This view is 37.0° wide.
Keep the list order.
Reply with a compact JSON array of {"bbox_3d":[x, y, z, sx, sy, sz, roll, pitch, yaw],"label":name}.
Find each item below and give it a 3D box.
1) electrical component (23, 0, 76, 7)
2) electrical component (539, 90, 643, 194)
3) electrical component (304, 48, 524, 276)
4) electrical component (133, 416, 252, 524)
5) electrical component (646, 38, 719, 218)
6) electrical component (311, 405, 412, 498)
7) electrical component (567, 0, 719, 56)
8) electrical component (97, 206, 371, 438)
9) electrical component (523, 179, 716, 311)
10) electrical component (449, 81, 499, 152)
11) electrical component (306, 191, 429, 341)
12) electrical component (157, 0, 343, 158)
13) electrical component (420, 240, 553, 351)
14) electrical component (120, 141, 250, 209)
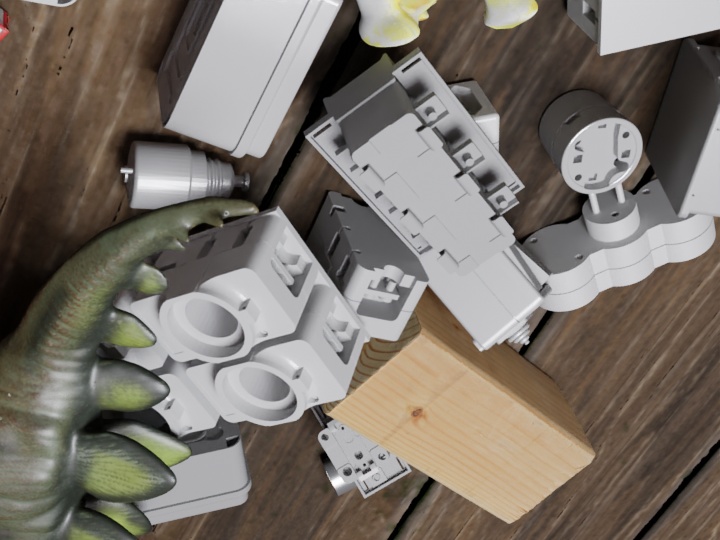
[{"bbox_3d":[-0.167,-0.193,0.516,0.078,0.057,0.113,6,123,-21],"label":"electrical component"},{"bbox_3d":[0.149,-0.085,0.702,0.055,0.047,0.055,-9,127,-11],"label":"electrical component"},{"bbox_3d":[0.037,-0.055,0.616,0.079,0.063,0.121,-35,130,13],"label":"electrical component"},{"bbox_3d":[-0.138,0.130,0.752,0.113,0.078,0.057,-11,125,-10],"label":"electrical component"},{"bbox_3d":[0.230,-0.090,0.693,0.048,0.099,0.099,6,124,-6],"label":"electrical component"},{"bbox_3d":[-0.001,0.125,0.791,0.042,0.064,0.081,-32,86,6],"label":"electrical component"},{"bbox_3d":[0.173,-0.226,0.597,0.105,0.060,0.186,-14,128,-7],"label":"electrical component"},{"bbox_3d":[-0.104,0.044,0.649,0.186,0.060,0.105,-16,124,30],"label":"electrical component"},{"bbox_3d":[0.176,-0.031,0.747,0.138,0.052,0.073,-23,129,1],"label":"electrical component"},{"bbox_3d":[0.050,-0.071,0.682,0.066,0.047,0.076,-11,130,-8],"label":"electrical component"},{"bbox_3d":[0.000,0.000,0.691,0.050,0.089,0.055,12,121,-25],"label":"electrical component"},{"bbox_3d":[-0.062,-0.127,0.586,0.057,0.078,0.113,18,118,-25],"label":"electrical component"},{"bbox_3d":[0.087,0.006,0.712,0.061,0.062,0.096,-42,83,15],"label":"electrical component"},{"bbox_3d":[-0.106,-0.056,0.648,0.078,0.040,0.040,2,124,-19],"label":"electrical component"}]
